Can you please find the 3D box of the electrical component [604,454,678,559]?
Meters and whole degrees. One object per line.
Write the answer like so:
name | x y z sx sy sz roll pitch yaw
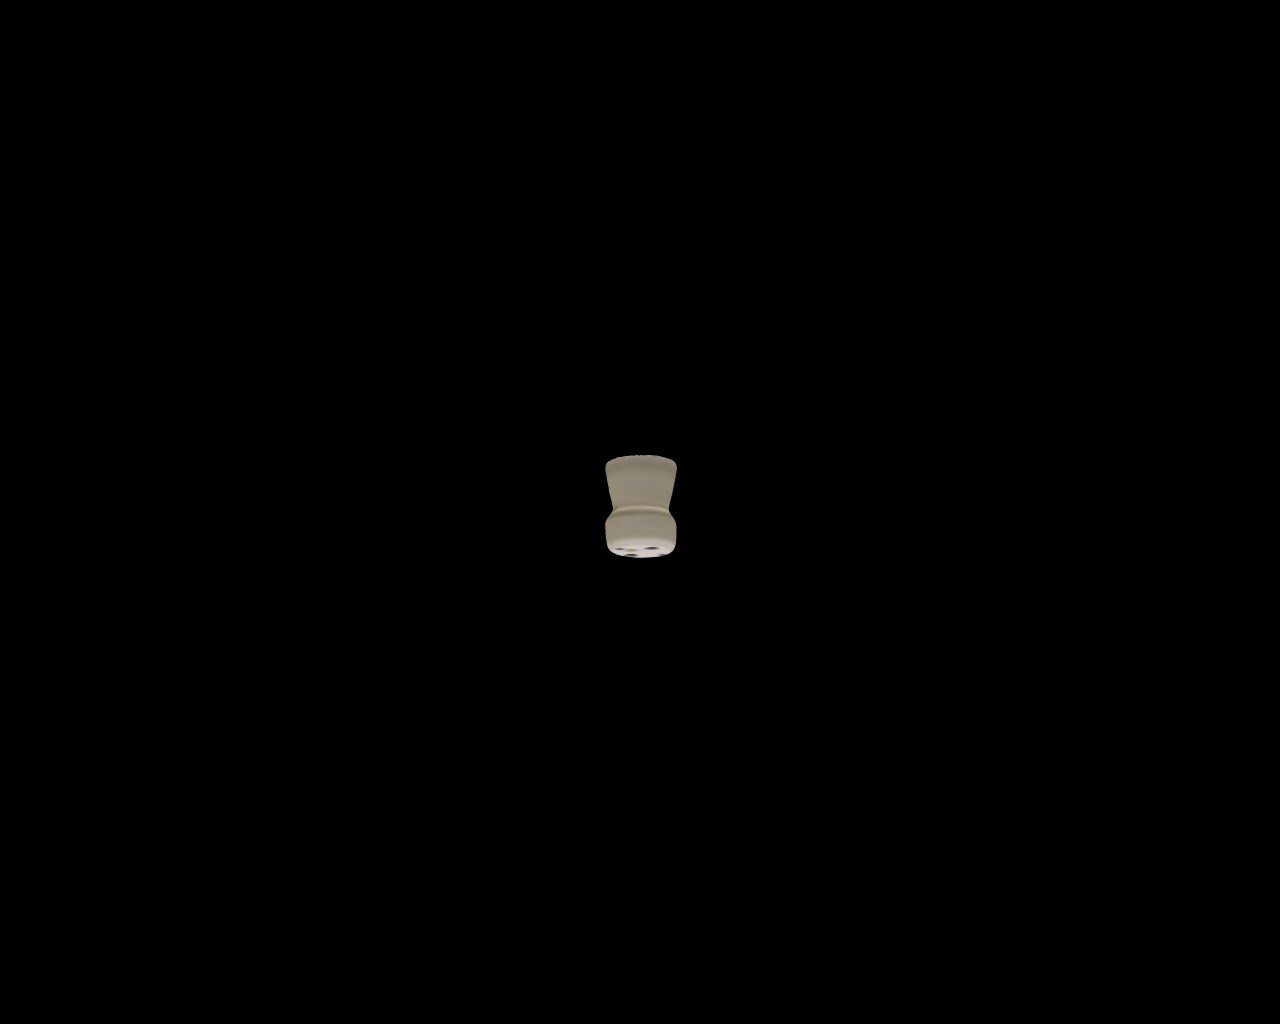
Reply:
electrical component | 0.001 -0.003 0.650 0.045 0.055 0.045 0 -14 0
